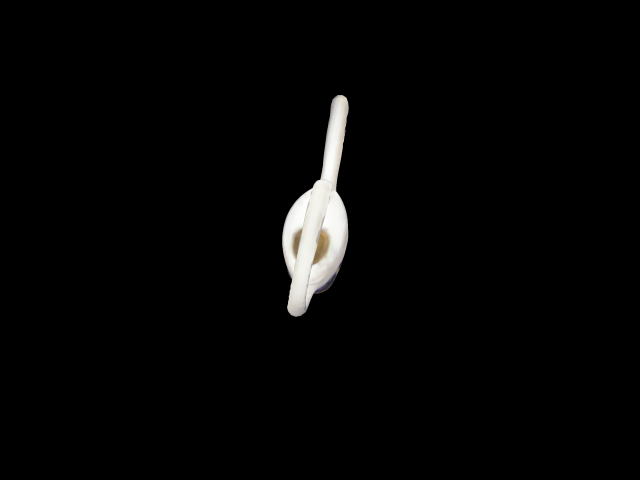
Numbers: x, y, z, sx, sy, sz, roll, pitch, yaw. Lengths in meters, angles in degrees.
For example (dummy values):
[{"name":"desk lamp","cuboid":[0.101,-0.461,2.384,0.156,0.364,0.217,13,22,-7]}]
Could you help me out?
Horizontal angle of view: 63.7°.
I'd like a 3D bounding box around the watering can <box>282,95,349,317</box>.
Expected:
[{"name":"watering can","cuboid":[0.003,-0.043,0.850,0.104,0.352,0.221,13,-15,3]}]
